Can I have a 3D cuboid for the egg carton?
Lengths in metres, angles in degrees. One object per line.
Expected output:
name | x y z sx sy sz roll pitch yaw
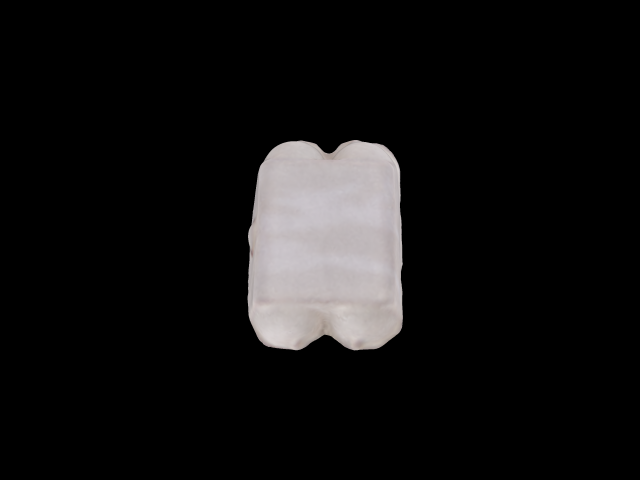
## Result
egg carton | 0.004 0.001 0.400 0.107 0.069 0.150 0 75 0
